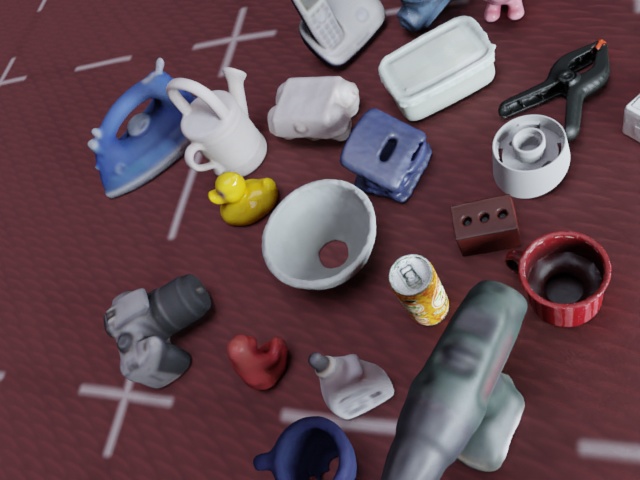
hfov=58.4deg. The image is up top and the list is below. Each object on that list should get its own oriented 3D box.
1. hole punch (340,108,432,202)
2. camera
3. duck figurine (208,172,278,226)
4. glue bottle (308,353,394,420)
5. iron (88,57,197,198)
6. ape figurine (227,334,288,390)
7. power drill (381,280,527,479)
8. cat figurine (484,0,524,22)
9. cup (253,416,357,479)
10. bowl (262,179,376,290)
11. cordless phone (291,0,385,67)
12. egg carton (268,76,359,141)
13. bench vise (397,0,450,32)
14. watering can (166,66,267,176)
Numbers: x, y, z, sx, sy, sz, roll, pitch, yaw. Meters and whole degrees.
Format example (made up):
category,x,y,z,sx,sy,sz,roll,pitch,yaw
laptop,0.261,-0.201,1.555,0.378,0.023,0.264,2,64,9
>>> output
category,x,y,z,sx,sy,sz,roll,pitch,yaw
hole punch,0.096,-0.124,0.822,0.100,0.091,0.109,19,72,31
camera,-0.230,0.116,0.827,0.137,0.101,0.143,-31,55,5
duck figurine,-0.124,-0.075,0.897,0.104,0.086,0.077,-23,56,11
glue bottle,0.026,0.157,0.645,0.078,0.174,0.037,-29,55,7
iron,-0.327,-0.199,1.023,0.258,0.142,0.118,-45,54,-5
ape figurine,-0.089,0.152,0.750,0.077,0.092,0.076,0,63,24
power drill,0.144,0.164,0.567,0.075,0.209,0.230,17,71,31
cat figurine,0.282,-0.404,0.879,0.067,0.118,0.128,8,66,28
cup,-0.008,0.257,0.652,0.117,0.095,0.091,-11,59,18
bowl,0.007,0.003,0.801,0.167,0.075,0.167,-11,59,19
cordless phone,0.019,-0.399,0.953,0.093,0.186,0.148,36,81,35
egg carton,-0.012,-0.211,0.932,0.149,0.070,0.107,5,65,27
bench vise,0.181,-0.469,0.898,0.121,0.220,0.207,28,77,34
watering can,-0.170,-0.198,0.920,0.100,0.195,0.173,-6,61,22
